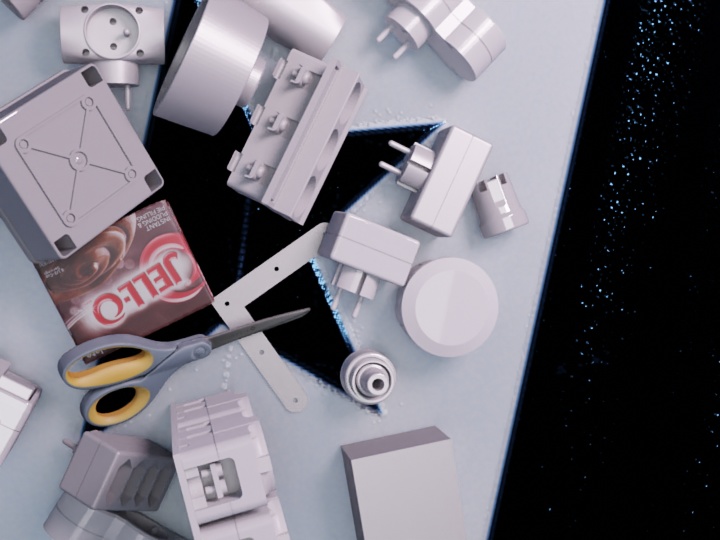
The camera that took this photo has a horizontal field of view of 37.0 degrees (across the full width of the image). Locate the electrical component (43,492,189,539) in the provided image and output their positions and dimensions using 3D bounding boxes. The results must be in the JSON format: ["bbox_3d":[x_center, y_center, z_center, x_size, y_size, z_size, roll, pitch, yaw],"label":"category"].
[{"bbox_3d":[-0.187,0.232,0.844,0.138,0.052,0.073,32,87,-10],"label":"electrical component"}]

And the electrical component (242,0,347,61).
[{"bbox_3d":[-0.046,-0.217,0.850,0.077,0.044,0.079,30,86,-12],"label":"electrical component"}]

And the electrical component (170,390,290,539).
[{"bbox_3d":[-0.096,0.157,0.789,0.060,0.186,0.105,-14,96,-9],"label":"electrical component"}]

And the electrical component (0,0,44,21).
[{"bbox_3d":[-0.255,-0.224,0.807,0.047,0.055,0.055,-45,100,-9],"label":"electrical component"}]

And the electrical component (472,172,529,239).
[{"bbox_3d":[0.114,-0.054,0.892,0.040,0.040,0.046,-20,91,-9],"label":"electrical component"}]

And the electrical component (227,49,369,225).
[{"bbox_3d":[-0.050,-0.105,0.845,0.063,0.079,0.121,25,88,11],"label":"electrical component"}]

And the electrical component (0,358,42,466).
[{"bbox_3d":[-0.278,0.101,0.798,0.062,0.096,0.061,28,87,-11],"label":"electrical component"}]

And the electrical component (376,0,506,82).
[{"bbox_3d":[0.045,-0.202,0.864,0.138,0.052,0.073,44,85,-10],"label":"electrical component"}]

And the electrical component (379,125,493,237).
[{"bbox_3d":[0.053,-0.079,0.875,0.076,0.047,0.083,25,88,-9],"label":"electrical component"}]

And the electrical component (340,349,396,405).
[{"bbox_3d":[0.009,0.088,0.868,0.043,0.062,0.043,-1,93,-10],"label":"electrical component"}]

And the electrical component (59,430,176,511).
[{"bbox_3d":[-0.198,0.148,0.832,0.076,0.083,0.047,24,88,27],"label":"electrical component"}]

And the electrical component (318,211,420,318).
[{"bbox_3d":[0.000,0.000,0.866,0.066,0.047,0.076,21,89,-15],"label":"electrical component"}]

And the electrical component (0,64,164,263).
[{"bbox_3d":[-0.219,-0.078,0.789,0.109,0.056,0.108,-43,116,-34],"label":"electrical component"}]

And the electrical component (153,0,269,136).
[{"bbox_3d":[-0.107,-0.153,0.813,0.060,0.108,0.108,24,89,-17],"label":"electrical component"}]

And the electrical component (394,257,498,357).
[{"bbox_3d":[0.069,0.029,0.881,0.080,0.051,0.080,-1,93,-10],"label":"electrical component"}]

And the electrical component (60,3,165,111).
[{"bbox_3d":[-0.189,-0.162,0.827,0.077,0.044,0.079,-1,94,-10],"label":"electrical component"}]
